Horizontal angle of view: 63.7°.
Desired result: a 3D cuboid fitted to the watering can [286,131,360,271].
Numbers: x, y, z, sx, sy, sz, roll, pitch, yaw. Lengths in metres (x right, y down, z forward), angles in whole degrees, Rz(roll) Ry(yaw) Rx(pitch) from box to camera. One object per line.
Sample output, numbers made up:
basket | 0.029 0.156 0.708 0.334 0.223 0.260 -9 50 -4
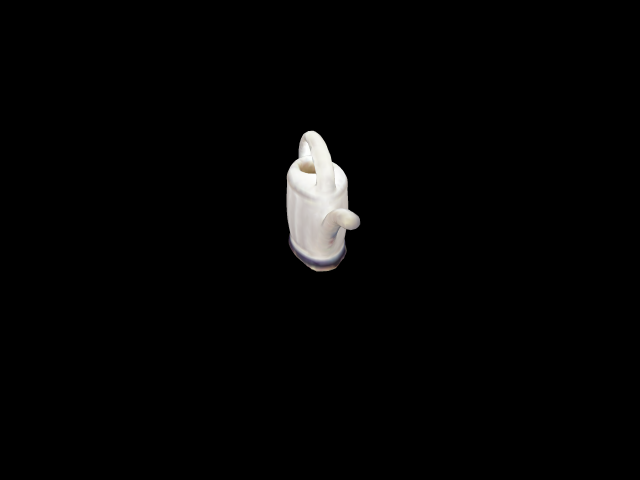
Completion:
watering can | 0.003 -0.043 0.850 0.104 0.219 0.355 -6 33 -9
